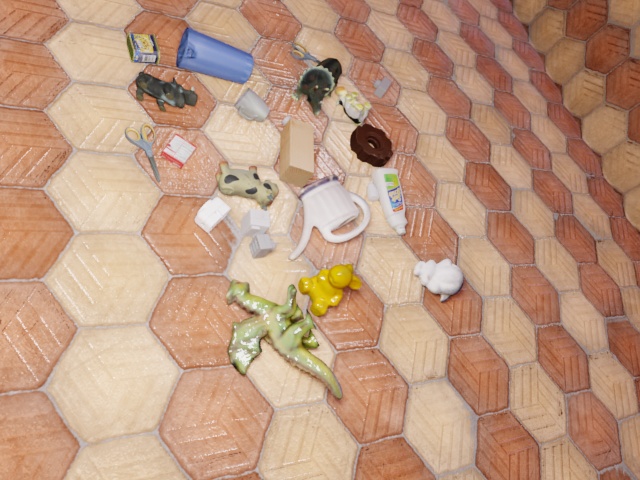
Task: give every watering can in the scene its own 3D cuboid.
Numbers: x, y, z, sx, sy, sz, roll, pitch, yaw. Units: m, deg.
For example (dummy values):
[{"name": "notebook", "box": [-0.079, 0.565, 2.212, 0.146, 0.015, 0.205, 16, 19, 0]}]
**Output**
[{"name": "watering can", "box": [0.005, -0.082, 1.639, 0.351, 0.102, 0.226, -24, 75, -30]}]

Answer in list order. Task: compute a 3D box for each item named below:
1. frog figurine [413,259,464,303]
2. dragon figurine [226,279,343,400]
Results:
[{"name": "frog figurine", "box": [0.403, 0.117, 1.740, 0.158, 0.122, 0.139, 44, 68, -15]}, {"name": "dragon figurine", "box": [-0.123, 0.270, 1.357, 0.244, 0.120, 0.415, -21, 71, -21]}]
